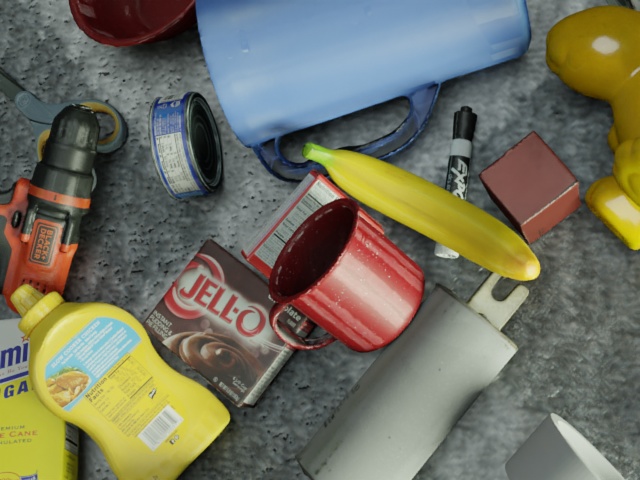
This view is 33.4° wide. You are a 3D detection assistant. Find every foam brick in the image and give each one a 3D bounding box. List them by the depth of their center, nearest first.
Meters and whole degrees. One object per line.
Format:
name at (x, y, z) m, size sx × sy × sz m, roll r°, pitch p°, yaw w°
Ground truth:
foam brick at (0.156, -0.037, 0.790) m, size 0.053 × 0.078 × 0.051 m, roll -38°, pitch 73°, yaw 5°

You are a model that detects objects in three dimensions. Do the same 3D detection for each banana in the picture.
banana at (0.078, -0.020, 0.795) m, size 0.198 × 0.069 × 0.037 m, roll 28°, pitch 111°, yaw 19°

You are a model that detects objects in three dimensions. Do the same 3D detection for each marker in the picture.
marker at (0.107, -0.046, 0.837) m, size 0.020 × 0.020 × 0.121 m, roll 6°, pitch 80°, yaw 17°

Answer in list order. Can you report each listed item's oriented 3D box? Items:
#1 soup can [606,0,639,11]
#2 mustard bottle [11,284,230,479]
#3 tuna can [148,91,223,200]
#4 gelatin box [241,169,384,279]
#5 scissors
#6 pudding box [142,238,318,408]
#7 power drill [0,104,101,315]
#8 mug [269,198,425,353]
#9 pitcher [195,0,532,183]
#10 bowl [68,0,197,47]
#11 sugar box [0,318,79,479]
soup can at (0.262, -0.217, 0.803) m, size 0.102 × 0.068 × 0.068 m, roll -31°, pitch 72°, yaw 8°
mustard bottle at (-0.168, 0.106, 0.832) m, size 0.191 × 0.058 × 0.096 m, roll 44°, pitch 73°, yaw 2°
tuna can at (-0.108, -0.077, 0.870) m, size 0.034 × 0.086 × 0.086 m, roll -9°, pitch 76°, yaw 12°
gelatin box at (-0.005, 0.001, 0.834) m, size 0.073 × 0.030 × 0.089 m, roll 40°, pitch 92°, yaw -19°
scissors at (-0.243, -0.129, 0.956) m, size 0.096 × 0.016 × 0.202 m, roll -34°, pitch 72°, yaw 5°
pudding box at (-0.072, 0.067, 0.853) m, size 0.114 × 0.039 × 0.090 m, roll 37°, pitch 89°, yaw 19°
power drill at (-0.286, -0.040, 0.886) m, size 0.187 × 0.057 × 0.184 m, roll 15°, pitch 93°, yaw -6°
mug at (0.014, 0.038, 0.788) m, size 0.081 × 0.093 × 0.117 m, roll 39°, pitch 105°, yaw -24°
pitcher at (0.037, -0.155, 0.831) m, size 0.243 × 0.149 × 0.145 m, roll -14°, pitch 50°, yaw 9°
bowl at (-0.137, -0.230, 0.917) m, size 0.162 × 0.055 × 0.162 m, roll -9°, pitch 70°, yaw 26°
sugar box at (-0.243, 0.151, 0.862) m, size 0.093 × 0.048 × 0.176 m, roll -7°, pitch 69°, yaw 5°
